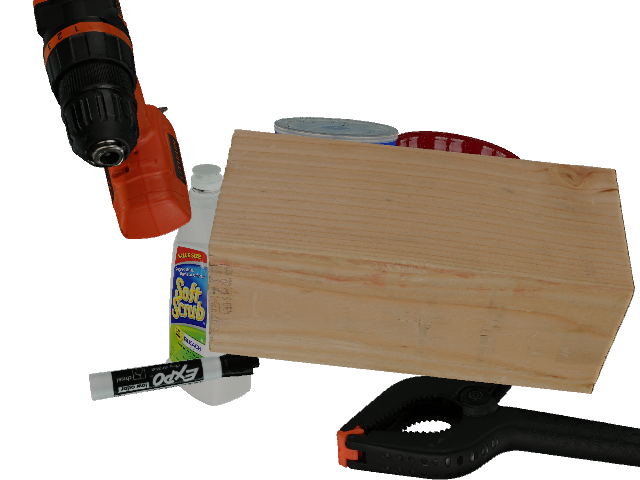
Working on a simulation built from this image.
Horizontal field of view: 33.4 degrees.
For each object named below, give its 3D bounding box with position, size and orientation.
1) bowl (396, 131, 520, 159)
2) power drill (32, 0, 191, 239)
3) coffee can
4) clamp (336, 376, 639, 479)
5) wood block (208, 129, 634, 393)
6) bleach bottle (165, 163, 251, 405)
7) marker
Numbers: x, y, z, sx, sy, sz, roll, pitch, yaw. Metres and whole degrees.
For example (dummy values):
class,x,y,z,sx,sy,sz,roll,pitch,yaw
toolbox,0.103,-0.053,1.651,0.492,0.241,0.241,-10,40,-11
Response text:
class,x,y,z,sx,sy,sz,roll,pitch,yaw
bowl,0.154,-0.074,1.232,0.162,0.055,0.162,8,25,-4
power drill,-0.131,-0.082,0.693,0.057,0.184,0.187,-14,-33,-3
coffee can,0.008,-0.027,0.895,0.103,0.140,0.103,4,13,-1
clamp,0.110,0.116,0.755,0.210,0.036,0.164,-9,29,-7
wood block,0.049,0.011,0.572,0.206,0.090,0.090,6,-44,1
bleach bottle,-0.117,0.040,1.093,0.067,0.251,0.103,-20,33,-35
marker,-0.103,0.095,0.762,0.121,0.020,0.020,-8,2,-13
